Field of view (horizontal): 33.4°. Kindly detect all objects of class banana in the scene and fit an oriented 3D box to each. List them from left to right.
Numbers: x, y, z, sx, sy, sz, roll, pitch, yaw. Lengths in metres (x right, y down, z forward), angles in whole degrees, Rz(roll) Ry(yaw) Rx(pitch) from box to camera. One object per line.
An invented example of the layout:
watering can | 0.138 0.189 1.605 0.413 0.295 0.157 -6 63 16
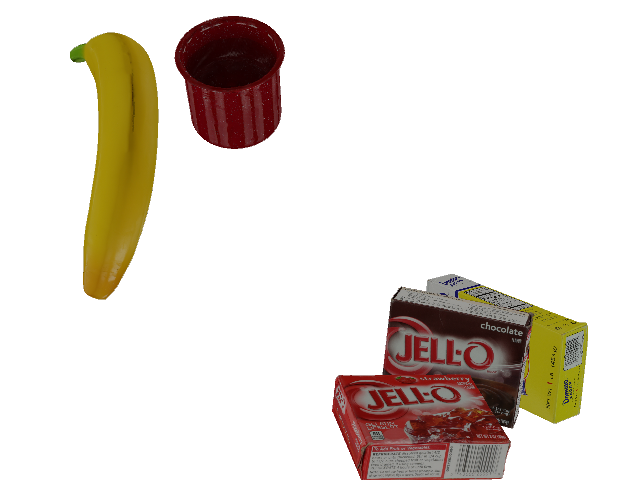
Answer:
banana | -0.124 -0.061 0.652 0.037 0.198 0.070 12 -39 -29

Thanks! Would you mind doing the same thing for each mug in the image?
mug | -0.077 -0.144 0.939 0.093 0.117 0.081 -4 -37 -2

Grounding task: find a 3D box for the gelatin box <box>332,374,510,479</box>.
gelatin box | 0.057 0.109 0.631 0.089 0.030 0.073 2 24 -14

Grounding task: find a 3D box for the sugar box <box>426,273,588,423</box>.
sugar box | 0.174 0.101 1.040 0.048 0.093 0.177 -12 21 -40

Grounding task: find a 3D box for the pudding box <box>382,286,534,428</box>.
pudding box | 0.108 0.092 0.856 0.113 0.090 0.039 10 21 14
